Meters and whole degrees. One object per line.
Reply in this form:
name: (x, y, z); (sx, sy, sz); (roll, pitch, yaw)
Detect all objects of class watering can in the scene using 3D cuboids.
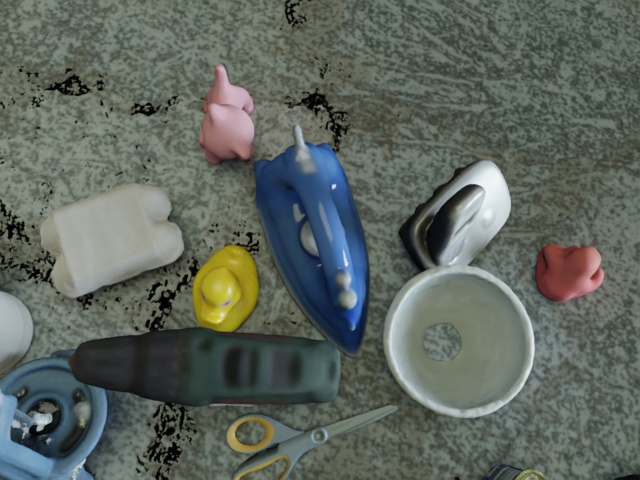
watering can: (-0.375, 0.077, 0.565); (0.101, 0.194, 0.173); (-13, 77, -7)

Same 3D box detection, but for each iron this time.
iron: (0.006, 0.002, 0.638); (0.119, 0.141, 0.258); (-18, 78, -8)

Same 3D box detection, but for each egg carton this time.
egg carton: (-0.238, -0.002, 0.659); (0.150, 0.069, 0.107); (-21, 78, -9)

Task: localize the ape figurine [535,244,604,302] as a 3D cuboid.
ape figurine: (0.299, 0.033, 0.676); (0.076, 0.092, 0.078); (-40, 81, -12)

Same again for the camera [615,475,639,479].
camera: (0.394, 0.279, 0.617); (0.137, 0.101, 0.143); (7, 76, -2)

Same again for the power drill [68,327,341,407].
power drill: (-0.098, 0.129, 0.564); (0.229, 0.208, 0.075); (1, 76, -3)

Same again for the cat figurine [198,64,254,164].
cat figurine: (-0.111, -0.143, 0.678); (0.067, 0.117, 0.128); (-6, 76, -5)

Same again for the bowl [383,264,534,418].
bowl: (0.150, 0.115, 0.654); (0.167, 0.074, 0.167); (1, 76, -4)

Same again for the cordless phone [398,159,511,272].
cordless phone: (0.167, -0.035, 0.636); (0.094, 0.185, 0.148); (42, 77, 7)

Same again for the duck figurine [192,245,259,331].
duck figurine: (-0.109, 0.052, 0.646); (0.077, 0.086, 0.104); (16, 75, 0)

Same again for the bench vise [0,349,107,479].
bench vise: (-0.258, 0.202, 0.528); (0.121, 0.219, 0.207); (-14, 77, -7)
